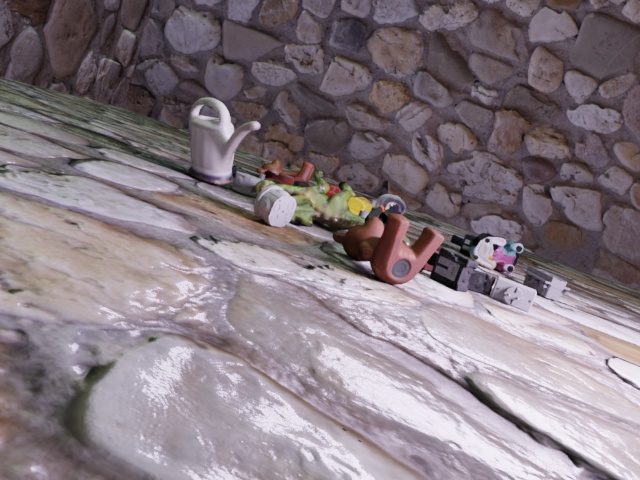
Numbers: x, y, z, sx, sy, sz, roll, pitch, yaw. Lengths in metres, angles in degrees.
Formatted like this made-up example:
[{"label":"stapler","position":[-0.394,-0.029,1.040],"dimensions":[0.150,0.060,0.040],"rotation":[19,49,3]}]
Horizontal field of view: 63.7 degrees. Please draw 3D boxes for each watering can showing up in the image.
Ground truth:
[{"label":"watering can","position":[-0.261,-0.245,1.333],"dimensions":[0.104,0.220,0.351],"rotation":[-11,27,-36]}]

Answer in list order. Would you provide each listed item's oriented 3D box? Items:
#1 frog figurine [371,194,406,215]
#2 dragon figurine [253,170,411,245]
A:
[{"label":"frog figurine","position":[0.265,-0.139,2.066],"dimensions":[0.137,0.120,0.162],"rotation":[-2,25,-12]},{"label":"dragon figurine","position":[0.004,-0.064,1.266],"dimensions":[0.414,0.120,0.245],"rotation":[29,30,28]}]
